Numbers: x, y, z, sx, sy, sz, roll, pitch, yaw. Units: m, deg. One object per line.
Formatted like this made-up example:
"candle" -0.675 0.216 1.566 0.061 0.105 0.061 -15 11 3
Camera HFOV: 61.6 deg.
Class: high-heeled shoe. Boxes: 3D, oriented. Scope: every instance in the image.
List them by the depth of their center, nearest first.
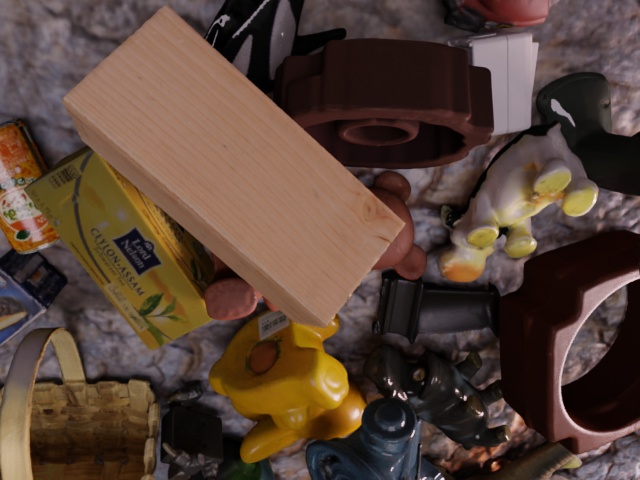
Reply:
"high-heeled shoe" -0.035 -0.225 0.384 0.145 0.086 0.248 -21 134 -24

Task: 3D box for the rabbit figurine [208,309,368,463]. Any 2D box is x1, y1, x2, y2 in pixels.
"rabbit figurine" -0.019 0.161 0.548 0.162 0.122 0.173 -37 131 10

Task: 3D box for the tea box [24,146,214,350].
"tea box" -0.160 -0.002 0.467 0.068 0.098 0.169 -29 114 5

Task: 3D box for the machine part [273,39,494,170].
"machine part" 0.045 -0.099 0.421 0.179 0.179 0.056 2 85 -9

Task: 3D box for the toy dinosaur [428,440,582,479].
"toy dinosaur" 0.202 0.344 0.659 0.198 0.105 0.471 25 115 -24

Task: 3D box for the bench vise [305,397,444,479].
"bench vise" 0.023 0.267 0.512 0.240 0.129 0.223 -31 145 -36

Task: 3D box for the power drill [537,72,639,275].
"power drill" 0.265 -0.086 0.437 0.086 0.207 0.231 -18 116 -7

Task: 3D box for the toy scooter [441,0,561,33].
"toy scooter" 0.110 -0.239 0.423 0.135 0.075 0.183 -28 110 4

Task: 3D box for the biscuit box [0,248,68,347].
"biscuit box" -0.336 0.089 0.498 0.203 0.063 0.059 -37 111 7

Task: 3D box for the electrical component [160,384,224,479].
"electrical component" -0.132 0.201 0.551 0.078 0.102 0.045 28 118 -25

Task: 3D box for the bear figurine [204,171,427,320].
"bear figurine" -0.001 -0.002 0.475 0.196 0.132 0.120 -8 86 2

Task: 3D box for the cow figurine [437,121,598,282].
"cow figurine" 0.167 -0.034 0.507 0.068 0.098 0.167 21 135 -23

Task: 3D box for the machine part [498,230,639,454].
"machine part" 0.290 0.102 0.559 0.201 0.087 0.200 -17 113 -17

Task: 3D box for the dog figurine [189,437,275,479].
"dog figurine" -0.118 0.338 0.545 0.108 0.219 0.191 37 103 -23

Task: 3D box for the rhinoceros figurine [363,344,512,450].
"rhinoceros figurine" 0.127 0.166 0.583 0.112 0.073 0.190 -25 131 38

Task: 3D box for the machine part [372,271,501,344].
"machine part" 0.128 0.070 0.569 0.139 0.039 0.084 5 106 -8
